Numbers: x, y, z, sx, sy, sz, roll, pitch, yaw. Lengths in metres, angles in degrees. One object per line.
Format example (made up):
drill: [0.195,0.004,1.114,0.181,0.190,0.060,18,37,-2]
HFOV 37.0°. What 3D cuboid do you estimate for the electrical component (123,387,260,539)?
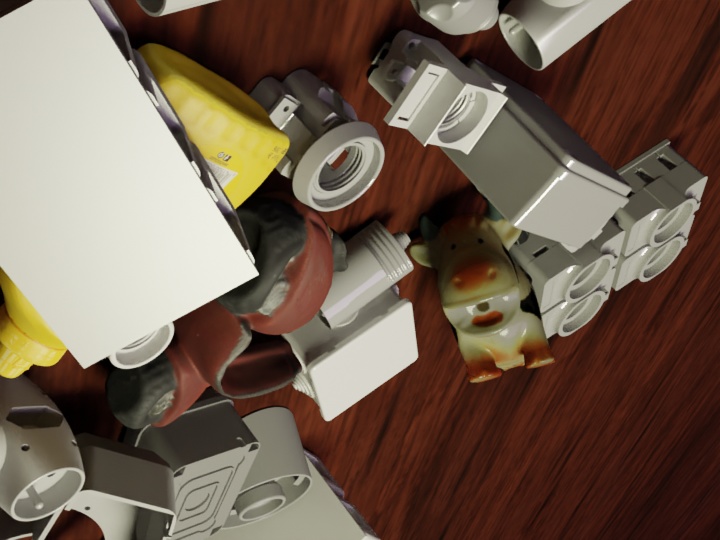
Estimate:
electrical component: [-0.130,0.145,0.767,0.078,0.057,0.113,-13,140,-41]

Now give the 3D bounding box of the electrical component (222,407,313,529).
electrical component: [-0.088,0.162,0.859,0.099,0.064,0.099,-21,153,-11]

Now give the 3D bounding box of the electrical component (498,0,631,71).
electrical component: [0.125,-0.172,0.654,0.077,0.044,0.079,-38,151,-6]

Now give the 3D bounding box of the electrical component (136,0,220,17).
electrical component: [-0.060,-0.142,0.474,0.081,0.043,0.043,-24,146,-29]

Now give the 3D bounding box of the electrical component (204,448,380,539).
electrical component: [-0.086,0.251,0.913,0.186,0.105,0.060,-41,151,-1]

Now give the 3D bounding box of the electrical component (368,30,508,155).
electrical component: [0.043,-0.105,0.627,0.081,0.063,0.042,3,130,-52]

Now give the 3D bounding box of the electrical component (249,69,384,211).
electrical component: [-0.023,-0.070,0.602,0.058,0.057,0.078,-48,150,12]

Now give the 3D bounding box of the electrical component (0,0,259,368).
electrical component: [-0.120,-0.046,0.453,0.089,0.061,0.150,-28,126,0]

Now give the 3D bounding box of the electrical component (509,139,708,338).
electrical component: [0.216,-0.021,0.953,0.186,0.060,0.105,-32,150,-17]

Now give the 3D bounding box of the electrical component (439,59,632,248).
electrical component: [0.108,-0.074,0.702,0.056,0.108,0.109,-49,150,19]

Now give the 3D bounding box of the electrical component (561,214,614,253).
electrical component: [0.161,-0.054,0.846,0.050,0.055,0.089,-45,150,9]

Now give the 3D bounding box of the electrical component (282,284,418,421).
electrical component: [-0.008,0.053,0.797,0.100,0.048,0.099,-34,150,-14]

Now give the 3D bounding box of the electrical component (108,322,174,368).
electrical component: [-0.134,0.026,0.611,0.040,0.046,0.040,-30,149,-20]

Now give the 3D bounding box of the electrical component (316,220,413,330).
electrical component: [0.000,0.000,0.740,0.081,0.043,0.043,-36,151,-10]

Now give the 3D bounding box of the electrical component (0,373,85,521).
electrical component: [-0.203,0.097,0.593,0.079,0.077,0.043,5,127,-53]

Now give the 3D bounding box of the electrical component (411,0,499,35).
electrical component: [0.057,-0.152,0.602,0.043,0.043,0.062,-50,151,15]
